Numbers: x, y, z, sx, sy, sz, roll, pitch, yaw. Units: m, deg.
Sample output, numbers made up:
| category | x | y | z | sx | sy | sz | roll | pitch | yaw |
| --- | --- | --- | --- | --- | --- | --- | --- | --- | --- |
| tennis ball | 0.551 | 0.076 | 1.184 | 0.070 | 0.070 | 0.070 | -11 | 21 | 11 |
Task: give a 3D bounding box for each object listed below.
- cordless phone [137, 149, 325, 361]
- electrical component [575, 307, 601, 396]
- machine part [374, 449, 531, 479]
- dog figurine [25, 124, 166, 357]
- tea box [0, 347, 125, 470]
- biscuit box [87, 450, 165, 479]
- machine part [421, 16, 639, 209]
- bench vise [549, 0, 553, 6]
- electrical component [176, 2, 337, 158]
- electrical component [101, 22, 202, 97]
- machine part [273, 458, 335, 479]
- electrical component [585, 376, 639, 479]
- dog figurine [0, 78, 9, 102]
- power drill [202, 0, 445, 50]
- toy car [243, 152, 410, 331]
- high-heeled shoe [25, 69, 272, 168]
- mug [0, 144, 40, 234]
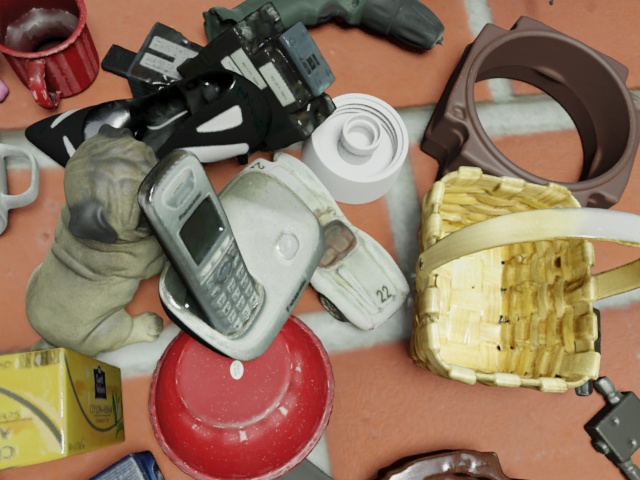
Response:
| category | x | y | z | sx | sy | sz | roll | pitch | yaw |
| --- | --- | --- | --- | --- | --- | --- | --- | --- | --- |
| cordless phone | -0.066 | -0.013 | 0.389 | 0.089 | 0.184 | 0.146 | 18 | 57 | 21 |
| electrical component | 0.223 | 0.092 | 0.517 | 0.045 | 0.078 | 0.102 | 20 | 75 | -28 |
| machine part | 0.112 | 0.264 | 0.451 | 0.179 | 0.056 | 0.179 | 2 | 72 | -7 |
| dog figurine | -0.180 | 0.016 | 0.414 | 0.121 | 0.190 | 0.172 | 24 | 72 | -1 |
| tea box | -0.207 | 0.125 | 0.386 | 0.098 | 0.169 | 0.068 | -7 | 73 | -9 |
| biscuit box | -0.211 | 0.242 | 0.406 | 0.203 | 0.059 | 0.063 | -29 | 78 | -15 |
| machine part | 0.228 | -0.123 | 0.574 | 0.201 | 0.087 | 0.201 | 27 | 72 | 0 |
| bench vise | 0.170 | -0.359 | 0.557 | 0.224 | 0.240 | 0.129 | 4 | 73 | -6 |
| electrical component | -0.052 | -0.142 | 0.492 | 0.114 | 0.134 | 0.058 | 54 | 54 | -25 |
| electrical component | -0.166 | -0.179 | 0.553 | 0.119 | 0.047 | 0.075 | 25 | 70 | -2 |
| machine part | -0.031 | 0.201 | 0.459 | 0.139 | 0.039 | 0.084 | 36 | 66 | 5 |
| electrical component | 0.291 | 0.182 | 0.520 | 0.063 | 0.021 | 0.094 | -33 | 80 | -16 |
| dog figurine | -0.357 | -0.199 | 0.441 | 0.108 | 0.219 | 0.191 | -24 | 79 | -18 |
| power drill | -0.005 | -0.241 | 0.580 | 0.232 | 0.086 | 0.207 | 44 | 76 | 8 |
| toy car | -0.001 | -0.002 | 0.516 | 0.073 | 0.056 | 0.202 | -40 | 83 | -17 |
| high-heeled shoe | -0.164 | -0.104 | 0.469 | 0.249 | 0.145 | 0.086 | 3 | 73 | 1 |
| mug | -0.311 | -0.063 | 0.478 | 0.110 | 0.080 | 0.107 | -11 | 66 | -7 |
